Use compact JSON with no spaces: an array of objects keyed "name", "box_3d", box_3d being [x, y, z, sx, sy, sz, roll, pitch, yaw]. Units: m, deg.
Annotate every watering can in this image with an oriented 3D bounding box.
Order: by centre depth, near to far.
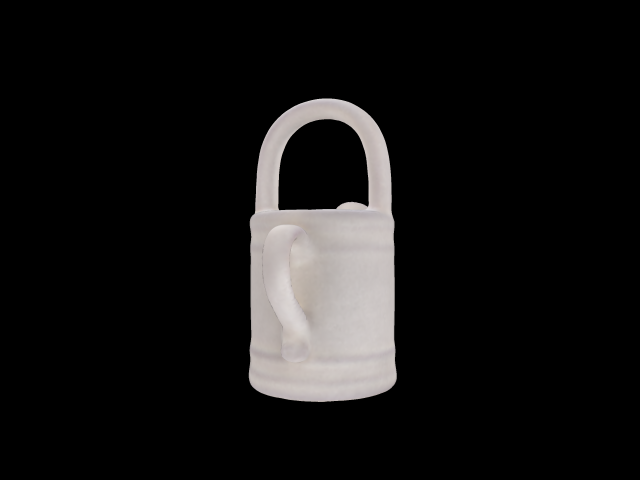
[{"name":"watering can","box_3d":[0.001,0.001,0.401,0.101,0.194,0.173,0,0,-4]}]
